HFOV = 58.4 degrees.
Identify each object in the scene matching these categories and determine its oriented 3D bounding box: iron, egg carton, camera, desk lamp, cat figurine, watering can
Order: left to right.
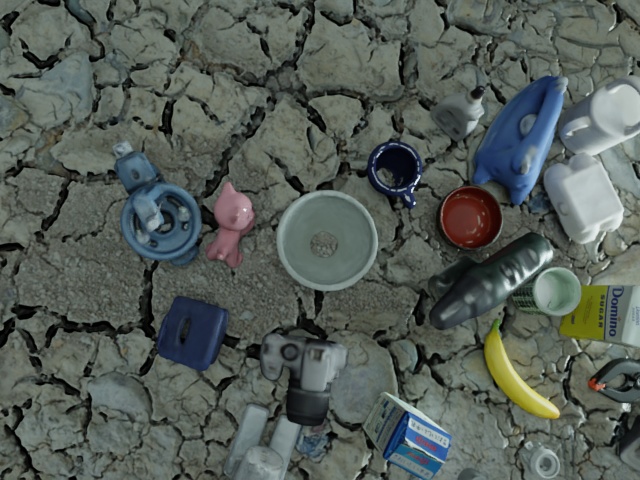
[{"bbox_3d":[-0.146,-0.024,0.930,0.067,0.117,0.128,16,83,-3],"label":"cat figurine"},{"bbox_3d":[-0.104,0.367,0.845,0.118,0.213,0.203,19,83,-3],"label":"desk lamp"},{"bbox_3d":[-0.031,0.225,0.923,0.143,0.100,0.137,8,83,-4],"label":"camera"},{"bbox_3d":[0.368,-0.198,0.983,0.118,0.141,0.258,27,82,-2],"label":"iron"},{"bbox_3d":[0.463,-0.074,1.015,0.107,0.069,0.150,-25,87,-7],"label":"egg carton"},{"bbox_3d":[0.503,-0.219,0.971,0.173,0.194,0.101,-40,89,-8],"label":"watering can"}]

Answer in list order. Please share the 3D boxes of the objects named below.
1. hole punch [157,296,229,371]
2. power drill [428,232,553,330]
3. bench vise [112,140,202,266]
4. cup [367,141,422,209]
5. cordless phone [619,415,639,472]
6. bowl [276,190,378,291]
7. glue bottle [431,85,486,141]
[{"bbox_3d":[-0.207,0.150,0.920,0.101,0.091,0.109,16,83,-3],"label":"hole punch"},{"bbox_3d":[0.247,0.071,0.911,0.230,0.208,0.075,-33,88,-7],"label":"power drill"},{"bbox_3d":[-0.271,-0.055,0.870,0.207,0.219,0.121,43,82,0],"label":"bench vise"},{"bbox_3d":[0.125,-0.102,0.974,0.092,0.095,0.118,-25,87,-7],"label":"cup"},{"bbox_3d":[0.596,0.361,0.925,0.147,0.185,0.094,25,83,-2],"label":"cordless phone"},{"bbox_3d":[0.009,0.003,0.963,0.167,0.074,0.167,1,84,-5],"label":"bowl"},{"bbox_3d":[0.241,-0.221,0.957,0.037,0.173,0.078,-43,89,-8],"label":"glue bottle"}]
